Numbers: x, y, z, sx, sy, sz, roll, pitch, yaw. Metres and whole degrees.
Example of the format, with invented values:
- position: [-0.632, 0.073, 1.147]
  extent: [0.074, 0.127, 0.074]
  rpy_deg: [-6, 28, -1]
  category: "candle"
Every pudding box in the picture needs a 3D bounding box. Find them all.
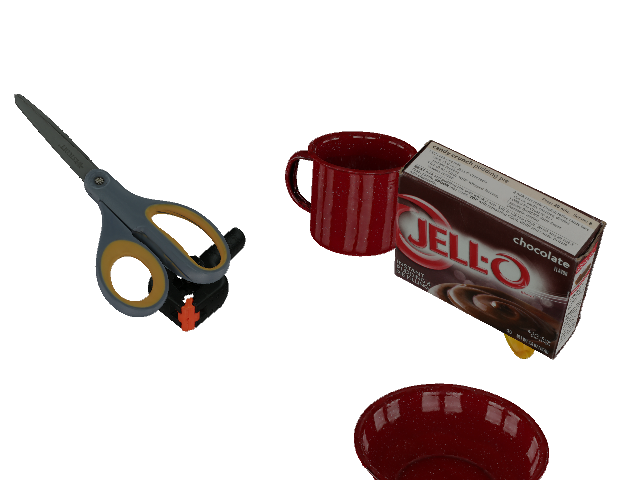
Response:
- position: [0.097, 0.005, 0.602]
  extent: [0.114, 0.039, 0.090]
  rpy_deg: [27, -34, 23]
  category: "pudding box"

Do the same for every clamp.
- position: [-0.124, 0.032, 1.083]
  extent: [0.120, 0.039, 0.171]
  rpy_deg: [-11, 34, -11]
  category: "clamp"

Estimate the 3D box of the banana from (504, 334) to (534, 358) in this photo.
- position: [0.172, 0.058, 1.118]
  extent: [0.069, 0.037, 0.198]
  rpy_deg: [-38, 40, -13]
  category: "banana"

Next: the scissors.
- position: [-0.155, -0.020, 0.717]
  extent: [0.202, 0.096, 0.016]
  rpy_deg: [31, -29, 11]
  category: "scissors"

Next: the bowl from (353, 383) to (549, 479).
- position: [0.108, 0.188, 0.899]
  extent: [0.162, 0.055, 0.162]
  rpy_deg: [0, 28, 0]
  category: "bowl"

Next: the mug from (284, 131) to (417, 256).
- position: [0.022, -0.042, 0.910]
  extent: [0.117, 0.081, 0.093]
  rpy_deg: [14, 28, 21]
  category: "mug"
